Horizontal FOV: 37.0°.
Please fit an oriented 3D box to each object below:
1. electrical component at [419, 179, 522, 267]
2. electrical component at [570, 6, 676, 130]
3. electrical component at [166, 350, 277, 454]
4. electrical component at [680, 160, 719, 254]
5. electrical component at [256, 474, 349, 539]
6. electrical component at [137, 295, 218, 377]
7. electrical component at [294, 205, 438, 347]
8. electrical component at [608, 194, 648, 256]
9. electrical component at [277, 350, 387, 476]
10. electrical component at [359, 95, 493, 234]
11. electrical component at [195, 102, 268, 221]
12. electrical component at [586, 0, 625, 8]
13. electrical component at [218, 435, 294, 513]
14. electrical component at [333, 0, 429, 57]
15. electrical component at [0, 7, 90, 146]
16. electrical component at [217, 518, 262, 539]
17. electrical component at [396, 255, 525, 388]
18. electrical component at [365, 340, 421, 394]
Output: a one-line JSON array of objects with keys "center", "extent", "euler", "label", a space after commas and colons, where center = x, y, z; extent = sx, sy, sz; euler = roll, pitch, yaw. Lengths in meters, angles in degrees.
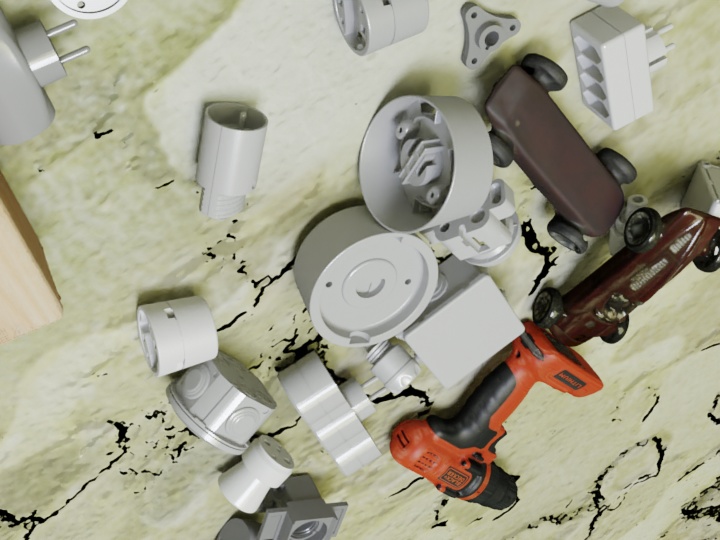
[{"center": [0.094, -0.038, 0.867], "extent": [0.078, 0.058, 0.057], "euler": [-20, 144, 27], "label": "electrical component"}, {"center": [0.214, -0.167, 0.840], "extent": [0.076, 0.047, 0.083], "euler": [-28, 133, -6], "label": "electrical component"}, {"center": [-0.110, 0.104, 0.855], "extent": [0.051, 0.080, 0.080], "euler": [-49, 132, 6], "label": "electrical component"}, {"center": [0.329, -0.052, 0.967], "extent": [0.062, 0.096, 0.061], "euler": [13, 122, -2], "label": "electrical component"}, {"center": [-0.057, 0.223, 0.986], "extent": [0.081, 0.063, 0.042], "euler": [2, 124, -30], "label": "electrical component"}, {"center": [-0.138, 0.048, 0.813], "extent": [0.047, 0.055, 0.055], "euler": [-14, 130, -23], "label": "electrical component"}, {"center": [0.000, 0.000, 0.845], "extent": [0.108, 0.060, 0.108], "euler": [-15, 131, -18], "label": "electrical component"}, {"center": [0.246, -0.038, 0.962], "extent": [0.043, 0.043, 0.062], "euler": [-18, 130, -16], "label": "electrical component"}, {"center": [-0.010, 0.117, 0.937], "extent": [0.074, 0.052, 0.138], "euler": [-33, 134, -3], "label": "electrical component"}, {"center": [0.049, -0.079, 0.788], "extent": [0.064, 0.099, 0.099], "euler": [-11, 129, -29], "label": "electrical component"}, {"center": [-0.092, -0.071, 0.751], "extent": [0.043, 0.043, 0.081], "euler": [-3, 126, -26], "label": "electrical component"}, {"center": [0.164, -0.217, 0.779], "extent": [0.078, 0.040, 0.040], "euler": [7, 121, -32], "label": "electrical component"}, {"center": [-0.091, 0.179, 0.947], "extent": [0.055, 0.045, 0.045], "euler": [-47, 132, 11], "label": "electrical component"}, {"center": [0.014, -0.177, 0.721], "extent": [0.047, 0.055, 0.055], "euler": [-22, 132, -17], "label": "electrical component"}, {"center": [-0.203, -0.126, 0.647], "extent": [0.079, 0.044, 0.077], "euler": [-26, 133, -8], "label": "electrical component"}, {"center": [-0.141, 0.287, 0.998], "extent": [0.074, 0.052, 0.138], "euler": [23, 112, -39], "label": "electrical component"}, {"center": [0.082, 0.041, 0.930], "extent": [0.100, 0.048, 0.099], "euler": [-37, 133, 2], "label": "electrical component"}, {"center": [0.021, 0.075, 0.920], "extent": [0.035, 0.061, 0.035], "euler": [-44, 174, -5], "label": "electrical component"}]
